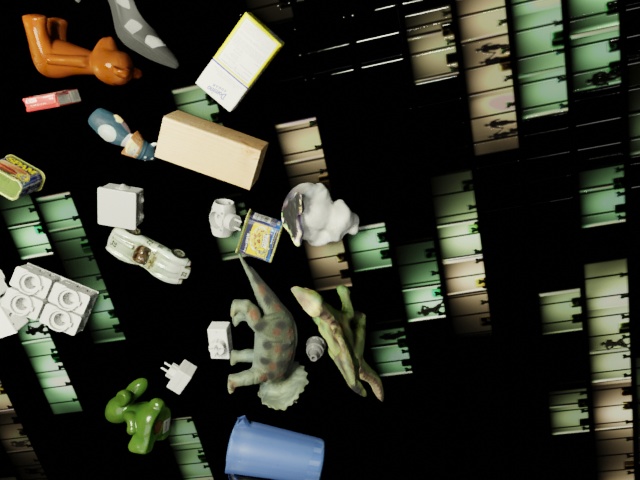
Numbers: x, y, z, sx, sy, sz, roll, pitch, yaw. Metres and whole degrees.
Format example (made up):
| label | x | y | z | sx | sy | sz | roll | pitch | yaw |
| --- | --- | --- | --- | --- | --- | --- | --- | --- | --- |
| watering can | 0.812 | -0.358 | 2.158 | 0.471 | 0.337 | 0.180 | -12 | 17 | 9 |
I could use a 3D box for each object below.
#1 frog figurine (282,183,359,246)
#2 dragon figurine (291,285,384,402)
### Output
| label | x | y | z | sx | sy | sz | roll | pitch | yaw |
| --- | --- | --- | --- | --- | --- | --- | --- | --- | --- |
| frog figurine | 0.003 | -0.056 | 1.112 | 0.160 | 0.122 | 0.137 | -6 | 91 | -33 |
| dragon figurine | 0.060 | 0.254 | 1.132 | 0.121 | 0.246 | 0.407 | -29 | 103 | 11 |
